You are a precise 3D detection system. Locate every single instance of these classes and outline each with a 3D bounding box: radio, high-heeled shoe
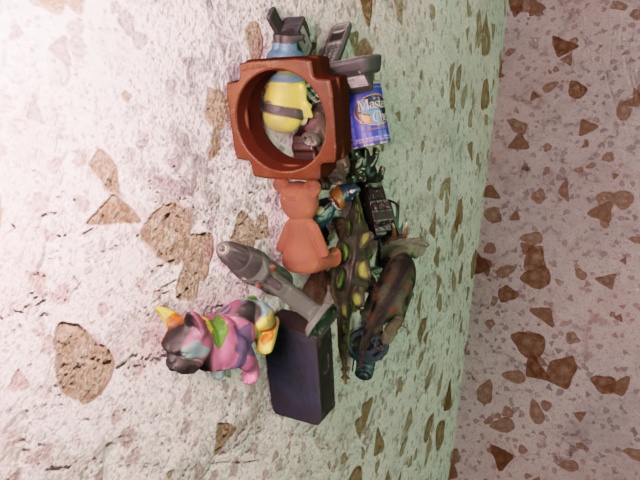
[{"bbox_3d":[-0.041,0.269,1.135,0.073,0.131,0.229,-35,127,-53],"label":"radio"},{"bbox_3d":[0.202,0.007,1.600,0.145,0.086,0.248,43,54,-55],"label":"high-heeled shoe"}]

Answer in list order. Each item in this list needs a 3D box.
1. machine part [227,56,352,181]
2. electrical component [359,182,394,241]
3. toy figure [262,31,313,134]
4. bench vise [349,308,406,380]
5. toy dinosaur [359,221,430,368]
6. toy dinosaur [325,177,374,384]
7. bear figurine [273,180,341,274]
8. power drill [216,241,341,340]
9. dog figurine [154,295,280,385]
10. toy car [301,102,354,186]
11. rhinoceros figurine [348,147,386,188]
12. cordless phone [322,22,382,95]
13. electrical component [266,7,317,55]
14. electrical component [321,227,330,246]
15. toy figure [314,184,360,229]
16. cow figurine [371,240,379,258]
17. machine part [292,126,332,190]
[{"bbox_3d":[-0.050,-0.209,0.921,0.087,0.202,0.200,-40,130,-55],"label":"machine part"},{"bbox_3d":[0.135,-0.068,1.373,0.115,0.058,0.134,128,-48,-66],"label":"electrical component"},{"bbox_3d":[-0.067,-0.290,0.999,0.082,0.089,0.179,-123,-151,-59],"label":"toy figure"},{"bbox_3d":[0.143,0.259,1.501,0.224,0.129,0.240,-55,149,-41],"label":"bench vise"},{"bbox_3d":[0.179,0.113,1.311,0.405,0.131,0.192,-66,167,-51],"label":"toy dinosaur"},{"bbox_3d":[0.067,0.083,1.246,0.198,0.105,0.471,97,-6,-86],"label":"toy dinosaur"},{"bbox_3d":[-0.031,-0.034,1.103,0.132,0.120,0.195,-17,106,-64],"label":"bear figurine"},{"bbox_3d":[-0.071,0.090,0.968,0.086,0.207,0.232,-58,160,-5],"label":"power drill"},{"bbox_3d":[-0.171,0.145,0.886,0.219,0.109,0.191,57,48,-48],"label":"dog figurine"},{"bbox_3d":[0.024,-0.194,1.114,0.202,0.053,0.089,51,47,-49],"label":"toy car"},{"bbox_3d":[0.104,-0.186,1.377,0.112,0.073,0.190,-64,151,-12],"label":"rhinoceros figurine"},{"bbox_3d":[0.068,-0.409,1.167,0.088,0.147,0.184,46,51,-48],"label":"cordless phone"},{"bbox_3d":[-0.056,-0.394,1.036,0.119,0.048,0.075,58,46,-53],"label":"electrical component"},{"bbox_3d":[-0.003,-0.004,1.261,0.063,0.021,0.093,-65,148,-31],"label":"electrical component"},{"bbox_3d":[0.021,-0.076,1.189,0.154,0.064,0.057,-42,108,-9],"label":"toy figure"},{"bbox_3d":[0.108,0.037,1.442,0.167,0.068,0.098,-61,152,-34],"label":"cow figurine"},{"bbox_3d":[0.002,-0.197,1.187,0.179,0.056,0.179,-21,114,-61],"label":"machine part"}]
